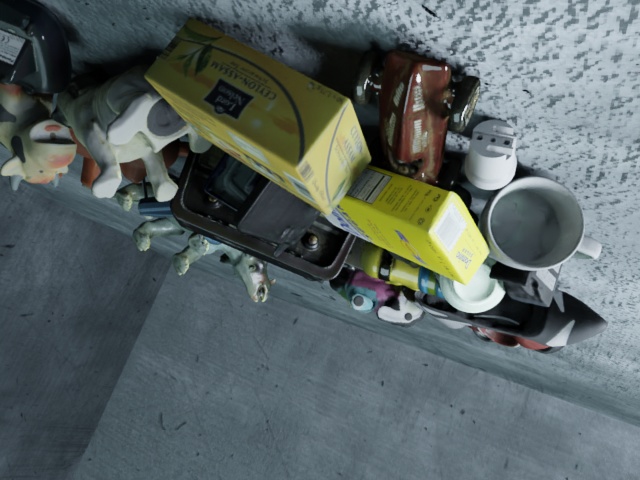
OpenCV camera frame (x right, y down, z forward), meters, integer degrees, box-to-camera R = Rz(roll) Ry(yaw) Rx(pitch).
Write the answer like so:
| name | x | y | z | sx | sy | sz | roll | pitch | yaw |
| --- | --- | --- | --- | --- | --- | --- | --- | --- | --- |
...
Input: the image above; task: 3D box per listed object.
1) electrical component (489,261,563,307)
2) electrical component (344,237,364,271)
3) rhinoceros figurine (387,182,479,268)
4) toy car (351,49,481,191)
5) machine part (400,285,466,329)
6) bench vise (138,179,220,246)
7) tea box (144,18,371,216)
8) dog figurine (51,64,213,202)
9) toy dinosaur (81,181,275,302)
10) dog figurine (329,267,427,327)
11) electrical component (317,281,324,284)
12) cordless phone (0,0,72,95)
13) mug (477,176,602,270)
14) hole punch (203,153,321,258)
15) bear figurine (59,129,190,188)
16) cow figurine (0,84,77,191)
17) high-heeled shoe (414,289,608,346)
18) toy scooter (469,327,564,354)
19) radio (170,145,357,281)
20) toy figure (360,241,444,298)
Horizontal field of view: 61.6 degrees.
| name | x | y | z | sx | sy | sz | roll | pitch | yaw |
| --- | --- | --- | --- | --- | --- | --- | --- | --- | --- |
| electrical component | 0.244 | 0.036 | 0.612 | 0.048 | 0.075 | 0.119 | 11 | 160 | 46 |
| electrical component | 0.063 | 0.021 | 0.902 | 0.094 | 0.063 | 0.021 | 21 | 169 | 2 |
| rhinoceros figurine | 0.118 | -0.022 | 0.611 | 0.112 | 0.073 | 0.190 | 35 | 168 | -10 |
| toy car | 0.075 | -0.083 | 0.440 | 0.089 | 0.053 | 0.202 | 23 | 170 | 13 |
| machine part | 0.216 | 0.102 | 0.963 | 0.079 | 0.079 | 0.243 | 12 | 164 | 41 |
| bench vise | -0.187 | -0.055 | 0.827 | 0.241 | 0.128 | 0.223 | -2 | 180 | 19 |
| tea box | -0.049 | -0.101 | 0.445 | 0.170 | 0.068 | 0.098 | 35 | 173 | 22 |
| dog figurine | -0.218 | -0.157 | 0.591 | 0.191 | 0.172 | 0.121 | 51 | -161 | 26 |
| toy dinosaur | -0.243 | -0.045 | 1.019 | 0.405 | 0.131 | 0.192 | 35 | -144 | 17 |
| dog figurine | 0.116 | 0.107 | 1.116 | 0.192 | 0.108 | 0.219 | 20 | 173 | -4 |
| electrical component | -0.002 | -0.002 | 0.790 | 0.058 | 0.115 | 0.134 | 24 | 170 | 12 |
| cordless phone | -0.331 | -0.207 | 0.603 | 0.147 | 0.088 | 0.184 | 21 | 180 | 1 |
| mug | 0.198 | -0.009 | 0.505 | 0.110 | 0.080 | 0.107 | 15 | 179 | 4 |
| hole punch | -0.050 | -0.063 | 0.591 | 0.092 | 0.142 | 0.115 | 41 | -170 | 35 |
| bear figurine | -0.282 | -0.119 | 0.754 | 0.196 | 0.132 | 0.120 | 23 | -176 | 25 |
| cow figurine | -0.384 | -0.147 | 0.681 | 0.195 | 0.127 | 0.085 | 33 | -153 | 22 |
| high-heeled shoe | 0.257 | 0.093 | 0.764 | 0.145 | 0.086 | 0.249 | 18 | 167 | -30 |
| toy scooter | 0.313 | 0.126 | 0.900 | 0.184 | 0.075 | 0.135 | -5 | 133 | 51 |
| radio | -0.064 | -0.043 | 0.676 | 0.230 | 0.131 | 0.073 | 23 | 170 | -5 |
| toy figure | 0.146 | 0.035 | 0.773 | 0.180 | 0.082 | 0.089 | 18 | 173 | 28 |
